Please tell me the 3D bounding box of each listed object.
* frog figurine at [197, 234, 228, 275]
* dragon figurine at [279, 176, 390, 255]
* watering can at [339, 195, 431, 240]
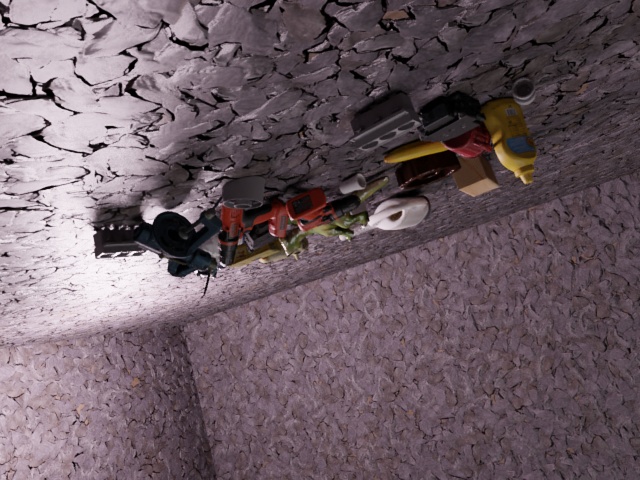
[{"bbox_3d":[-0.299,0.005,1.482,0.125,0.137,0.156,49,-55,42],"label":"frog figurine"},{"bbox_3d":[0.005,-0.075,1.494,0.243,0.402,0.124,-1,-122,-31],"label":"dragon figurine"},{"bbox_3d":[0.242,-0.078,1.797,0.343,0.225,0.105,-27,-104,43],"label":"watering can"}]
